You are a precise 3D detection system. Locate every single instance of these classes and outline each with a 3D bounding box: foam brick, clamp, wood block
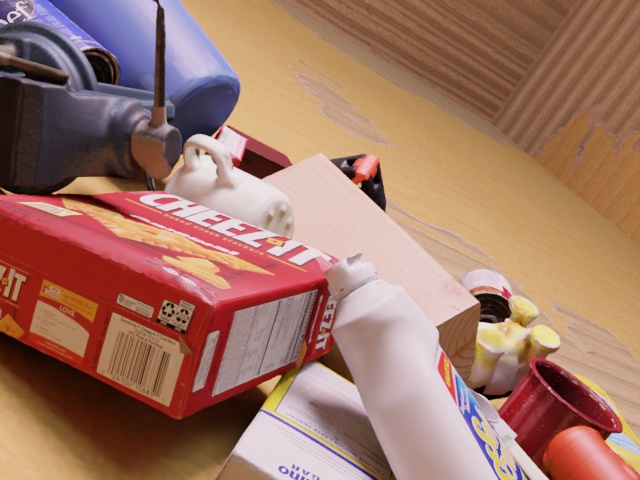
[{"bbox_3d":[-0.072,-0.073,1.101,0.078,0.053,0.051,27,16,-29],"label":"foam brick"},{"bbox_3d":[0.001,-0.027,0.967,0.120,0.172,0.039,24,50,1],"label":"clamp"},{"bbox_3d":[0.023,0.034,0.840,0.090,0.090,0.206,-26,50,-23],"label":"wood block"}]

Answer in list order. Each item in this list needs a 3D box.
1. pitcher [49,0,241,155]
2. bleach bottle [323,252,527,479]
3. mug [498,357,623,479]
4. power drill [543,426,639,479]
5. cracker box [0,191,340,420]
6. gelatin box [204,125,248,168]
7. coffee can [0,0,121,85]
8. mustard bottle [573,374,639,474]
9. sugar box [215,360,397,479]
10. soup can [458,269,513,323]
[{"bbox_3d":[-0.187,-0.183,0.961,0.243,0.145,0.149,50,-10,16],"label":"pitcher"},{"bbox_3d":[0.071,0.121,0.616,0.251,0.068,0.102,60,17,11],"label":"bleach bottle"},{"bbox_3d":[0.194,0.158,0.898,0.093,0.081,0.117,40,16,20],"label":"mug"},{"bbox_3d":[0.236,0.225,0.711,0.187,0.057,0.185,52,3,-45],"label":"power drill"},{"bbox_3d":[-0.093,0.025,0.644,0.164,0.072,0.213,22,11,19],"label":"cracker box"},{"bbox_3d":[-0.099,-0.060,0.963,0.030,0.073,0.089,32,15,-10],"label":"gelatin box"},{"bbox_3d":[-0.247,-0.151,0.870,0.140,0.103,0.102,40,16,20],"label":"coffee can"},{"bbox_3d":[0.263,0.197,0.970,0.096,0.058,0.191,37,13,-19],"label":"mustard bottle"},{"bbox_3d":[-0.001,0.131,0.633,0.093,0.048,0.176,32,17,4],"label":"sugar box"},{"bbox_3d":[0.176,0.075,1.145,0.068,0.068,0.102,34,15,-2],"label":"soup can"}]
